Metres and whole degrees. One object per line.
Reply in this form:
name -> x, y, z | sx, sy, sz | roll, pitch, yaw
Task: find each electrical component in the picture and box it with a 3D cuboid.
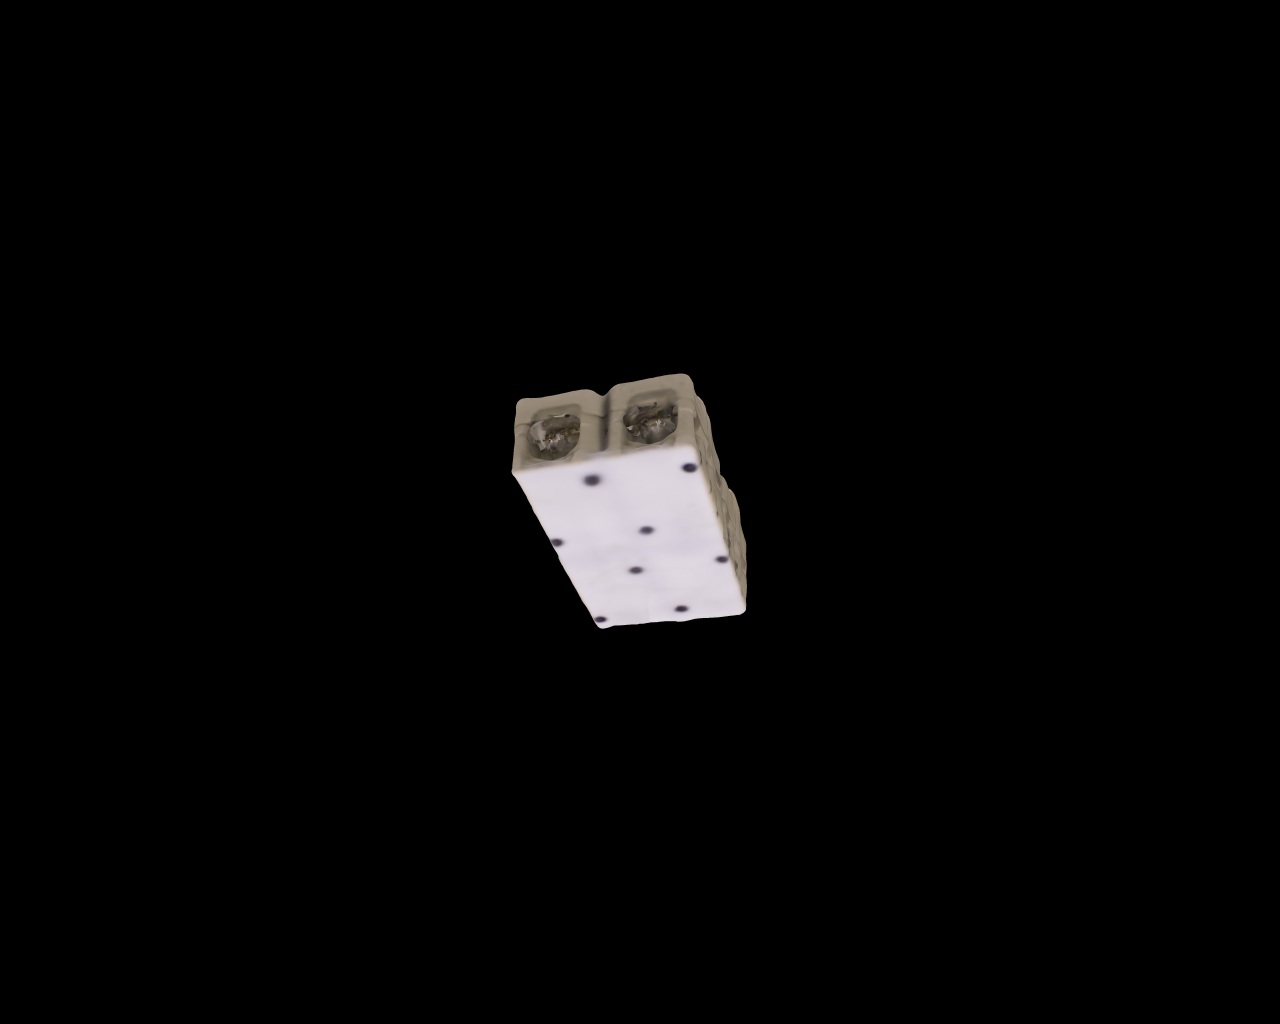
electrical component -> 0.001, -0.003, 0.650 | 0.105, 0.060, 0.186 | -8, -35, 11
